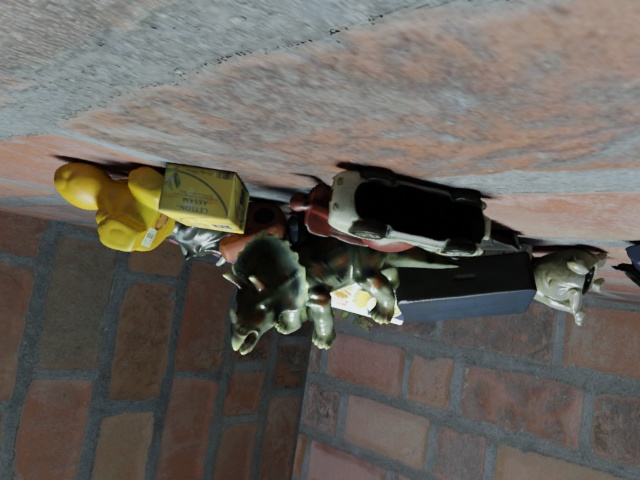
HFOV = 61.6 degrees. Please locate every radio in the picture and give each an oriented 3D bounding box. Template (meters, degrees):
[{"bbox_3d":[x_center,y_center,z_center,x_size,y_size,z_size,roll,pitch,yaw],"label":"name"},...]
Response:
[{"bbox_3d":[0.252,0.088,0.949,0.230,0.073,0.131,-6,154,12],"label":"radio"}]

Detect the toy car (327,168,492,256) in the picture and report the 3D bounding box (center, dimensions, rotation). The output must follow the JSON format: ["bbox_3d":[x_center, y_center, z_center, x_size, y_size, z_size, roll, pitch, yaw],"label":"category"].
[{"bbox_3d":[0.105,-0.029,0.601,0.202,0.073,0.056,10,171,-21],"label":"toy car"}]

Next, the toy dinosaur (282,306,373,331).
[{"bbox_3d":[-0.065,0.070,1.290,0.472,0.198,0.105,41,174,19],"label":"toy dinosaur"}]

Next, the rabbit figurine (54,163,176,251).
[{"bbox_3d":[-0.302,-0.066,0.801,0.173,0.121,0.162,23,-177,1],"label":"rabbit figurine"}]

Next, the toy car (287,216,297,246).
[{"bbox_3d":[-0.002,-0.003,0.996,0.103,0.109,0.161,-19,166,-10],"label":"toy car"}]

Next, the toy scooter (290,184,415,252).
[{"bbox_3d":[0.039,-0.032,0.680,0.184,0.075,0.135,10,178,36],"label":"toy scooter"}]

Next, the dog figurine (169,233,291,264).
[{"bbox_3d":[-0.190,-0.014,1.077,0.192,0.108,0.219,0,167,45],"label":"dog figurine"}]

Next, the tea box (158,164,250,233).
[{"bbox_3d":[-0.162,-0.055,0.779,0.098,0.068,0.169,9,174,1],"label":"tea box"}]

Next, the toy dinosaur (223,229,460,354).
[{"bbox_3d":[0.031,0.040,0.810,0.405,0.191,0.131,-25,-147,-20],"label":"toy dinosaur"}]

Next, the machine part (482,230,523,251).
[{"bbox_3d":[0.264,-0.003,0.835,0.084,0.039,0.138,12,179,32],"label":"machine part"}]

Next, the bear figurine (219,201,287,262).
[{"bbox_3d":[-0.108,0.023,0.958,0.132,0.120,0.195,-13,143,-10],"label":"bear figurine"}]

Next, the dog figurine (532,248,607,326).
[{"bbox_3d":[0.401,0.052,0.982,0.191,0.121,0.172,26,152,38],"label":"dog figurine"}]

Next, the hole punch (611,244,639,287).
[{"bbox_3d":[0.506,0.040,0.755,0.142,0.092,0.116,8,-155,-19],"label":"hole punch"}]

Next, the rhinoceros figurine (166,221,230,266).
[{"bbox_3d":[-0.232,-0.015,0.961,0.190,0.112,0.073,21,-157,-26],"label":"rhinoceros figurine"}]
